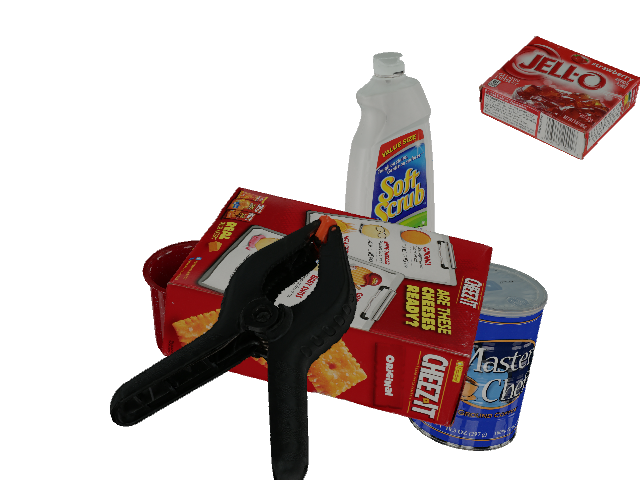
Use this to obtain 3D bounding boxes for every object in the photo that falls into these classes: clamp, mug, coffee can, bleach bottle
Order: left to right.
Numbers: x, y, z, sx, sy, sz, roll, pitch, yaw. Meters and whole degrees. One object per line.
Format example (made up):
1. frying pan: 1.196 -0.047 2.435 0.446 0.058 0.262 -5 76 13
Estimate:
1. mug: -0.104 0.063 0.954 0.093 0.081 0.117 -18 35 -27
2. clamp: -0.024 0.060 0.598 0.120 0.171 0.039 28 -26 25
3. bleach bottle: 0.066 -0.066 1.104 0.102 0.251 0.068 -10 22 -16
4. coffee can: 0.139 0.102 0.961 0.103 0.140 0.103 7 22 -3

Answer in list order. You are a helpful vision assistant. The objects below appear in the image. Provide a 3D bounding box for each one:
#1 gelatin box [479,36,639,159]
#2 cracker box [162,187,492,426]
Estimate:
1. gelatin box: 0.171 -0.105 0.766 0.089 0.030 0.073 31 57 29
2. cracker box: 0.010 0.044 0.798 0.214 0.072 0.164 14 30 8
